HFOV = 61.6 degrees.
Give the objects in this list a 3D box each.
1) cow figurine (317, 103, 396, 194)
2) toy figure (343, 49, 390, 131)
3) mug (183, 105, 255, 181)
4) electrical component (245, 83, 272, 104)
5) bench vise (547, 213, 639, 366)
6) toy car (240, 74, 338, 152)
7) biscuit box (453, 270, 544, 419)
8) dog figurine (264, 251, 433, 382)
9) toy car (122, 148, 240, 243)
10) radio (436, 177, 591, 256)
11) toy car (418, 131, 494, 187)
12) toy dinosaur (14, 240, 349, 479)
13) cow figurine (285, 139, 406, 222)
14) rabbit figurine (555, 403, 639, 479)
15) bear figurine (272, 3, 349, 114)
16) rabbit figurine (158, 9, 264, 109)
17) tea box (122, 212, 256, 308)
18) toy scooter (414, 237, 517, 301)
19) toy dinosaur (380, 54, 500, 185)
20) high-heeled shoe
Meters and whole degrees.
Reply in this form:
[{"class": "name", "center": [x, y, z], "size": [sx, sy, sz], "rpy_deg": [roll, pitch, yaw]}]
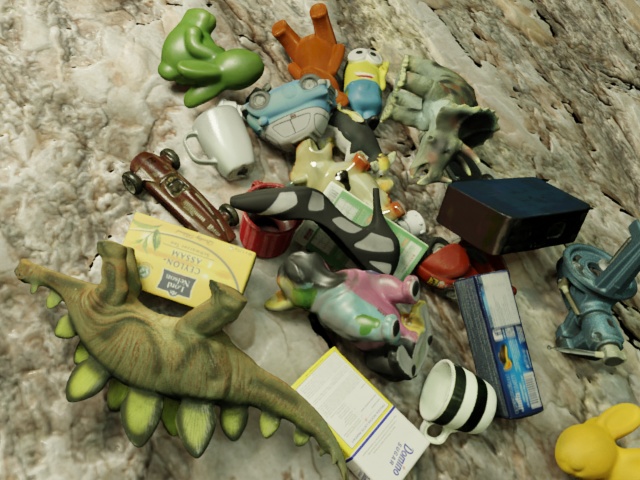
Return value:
[{"class": "cow figurine", "center": [0.075, -0.157, 0.928], "size": [0.068, 0.098, 0.167], "rpy_deg": [-31, 70, -37]}, {"class": "toy figure", "center": [0.078, -0.283, 1.023], "size": [0.082, 0.089, 0.180], "rpy_deg": [15, 63, -28]}, {"class": "mug", "center": [-0.158, -0.150, 0.866], "size": [0.109, 0.081, 0.107], "rpy_deg": [-22, 74, -33]}, {"class": "electrical component", "center": [-0.100, -0.249, 0.983], "size": [0.063, 0.021, 0.094], "rpy_deg": [28, 54, 2]}, {"class": "bench vise", "center": [0.437, 0.064, 0.814], "size": [0.129, 0.240, 0.224], "rpy_deg": [22, 38, 3]}, {"class": "toy car", "center": [-0.043, -0.200, 0.900], "size": [0.162, 0.109, 0.103], "rpy_deg": [-17, 78, 13]}, {"class": "biscuit box", "center": [0.253, 0.148, 0.765], "size": [0.059, 0.063, 0.202], "rpy_deg": [-8, 80, -19]}, {"class": "dog figurine", "center": [0.033, 0.098, 0.752], "size": [0.219, 0.191, 0.108], "rpy_deg": [10, 51, 33]}, {"class": "toy car", "center": [-0.209, -0.064, 0.813], "size": [0.202, 0.053, 0.089], "rpy_deg": [42, 53, 14]}, {"class": "radio", "center": [0.317, -0.043, 0.871], "size": [0.229, 0.073, 0.131], "rpy_deg": [-9, 34, -32]}, {"class": "toy car", "center": [0.251, -0.135, 0.991], "size": [0.073, 0.056, 0.202], "rpy_deg": [-17, 62, -18]}, {"class": "toy dinosaur", "center": [-0.160, 0.138, 0.632], "size": [0.472, 0.105, 0.198], "rpy_deg": [22, 86, 4]}, {"class": "cow figurine", "center": [0.032, -0.081, 0.864], "size": [0.127, 0.085, 0.195], "rpy_deg": [-39, 89, 10]}, {"class": "rabbit figurine", "center": [0.397, 0.295, 0.711], "size": [0.173, 0.121, 0.162], "rpy_deg": [27, 50, 2]}, {"class": "bear figurine", "center": [-0.017, -0.318, 0.994], "size": [0.120, 0.131, 0.196], "rpy_deg": [-15, 49, 20]}, {"class": "rabbit figurine", "center": [-0.183, -0.303, 0.911], "size": [0.170, 0.121, 0.159], "rpy_deg": [21, 52, 23]}, {"class": "tea box", "center": [-0.180, 0.038, 0.725], "size": [0.170, 0.068, 0.098], "rpy_deg": [18, 77, -4]}, {"class": "toy scooter", "center": [0.240, 0.048, 0.857], "size": [0.184, 0.075, 0.135], "rpy_deg": [-18, 64, -31]}, {"class": "toy dinosaur", "center": [0.219, -0.247, 0.970], "size": [0.192, 0.131, 0.405], "rpy_deg": [23, 37, 1]}, {"class": "high-heeled shoe", "center": [-0.002, -0.002, 0.747], "size": [0.249, 0.086, 0.145], "rpy_deg": [-3, 96, -19]}]
